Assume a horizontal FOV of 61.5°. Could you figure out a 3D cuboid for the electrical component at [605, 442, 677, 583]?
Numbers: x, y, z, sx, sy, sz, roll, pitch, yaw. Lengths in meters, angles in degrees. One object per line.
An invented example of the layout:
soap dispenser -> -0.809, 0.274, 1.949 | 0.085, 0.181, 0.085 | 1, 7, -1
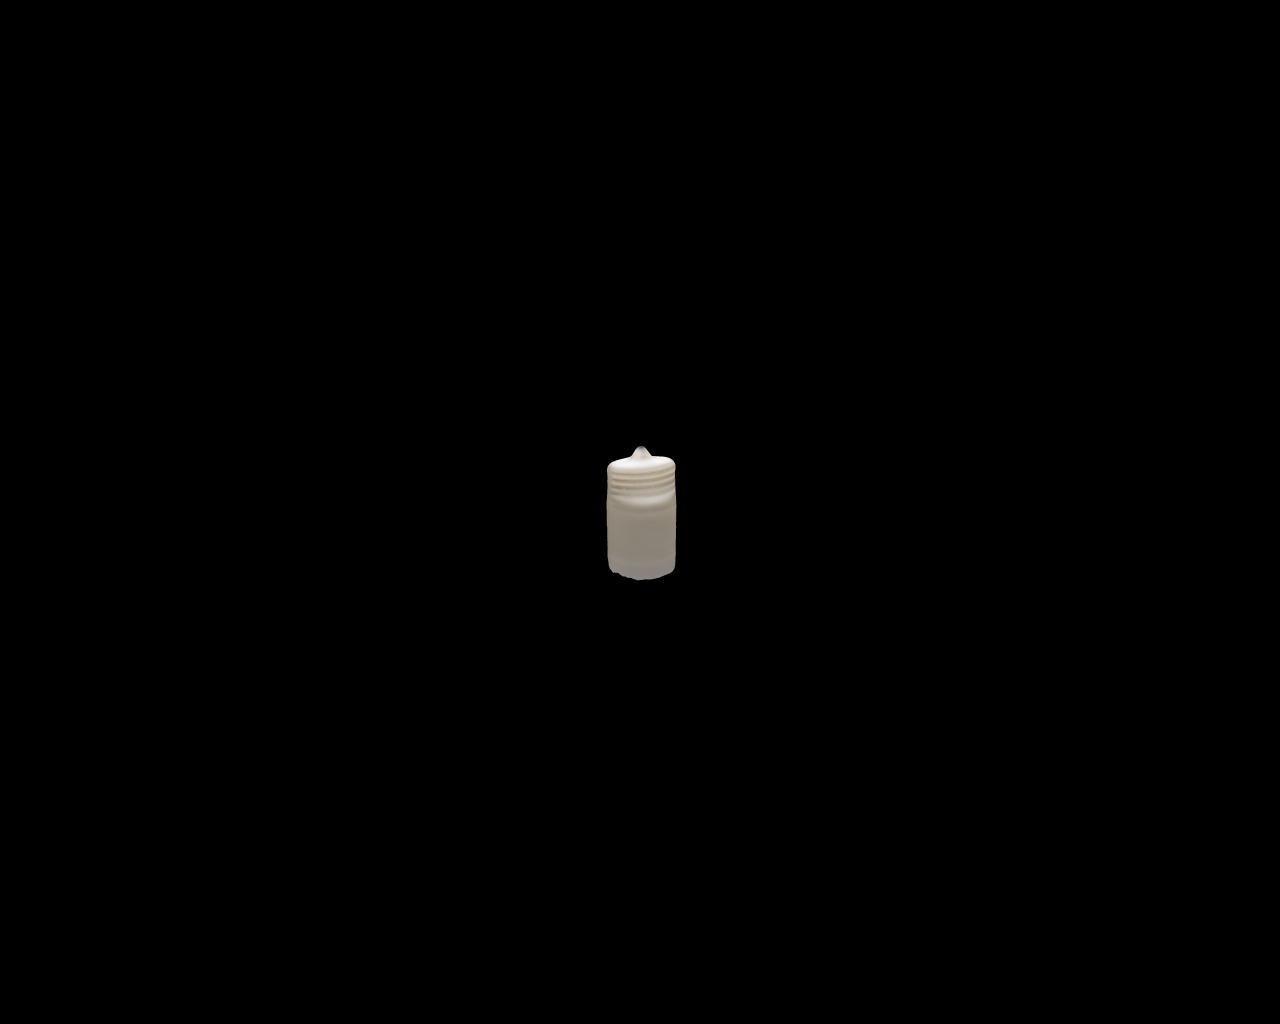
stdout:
electrical component -> 0.001, -0.003, 0.650 | 0.043, 0.080, 0.043 | 0, 20, 0
